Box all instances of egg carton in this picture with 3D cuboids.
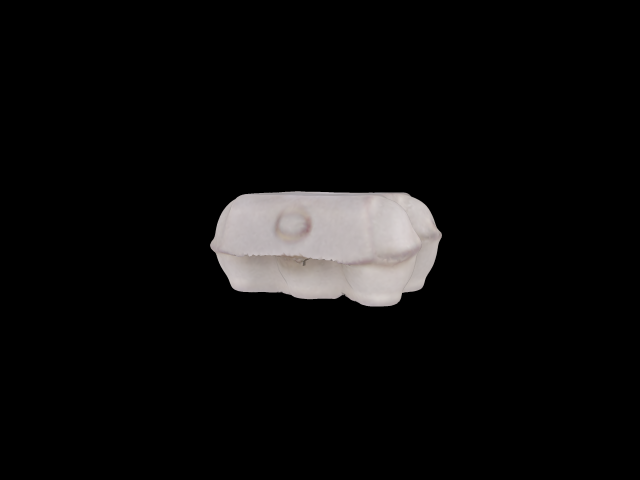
[{"bbox_3d":[0.004,0.001,0.400,0.150,0.069,0.107,3,7,26],"label":"egg carton"}]
